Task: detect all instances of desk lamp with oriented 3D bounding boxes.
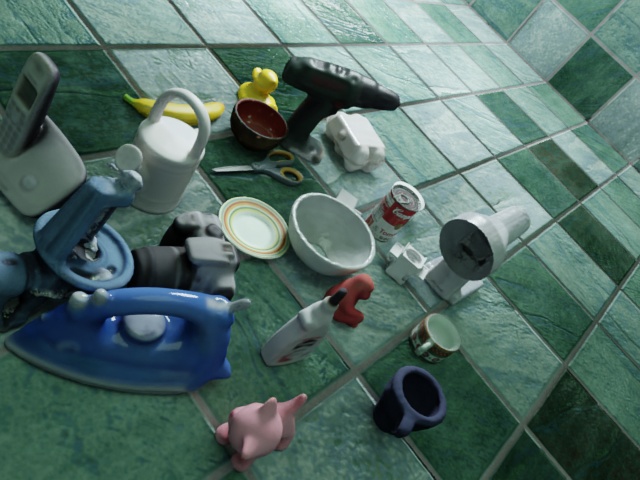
[{"bbox_3d":[0.291,0.022,1.087,0.204,0.213,0.118,-18,65,-47],"label":"desk lamp"}]

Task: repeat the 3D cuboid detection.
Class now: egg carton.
[{"bbox_3d":[0.076,-0.217,1.259,0.107,0.069,0.150,-4,56,-41],"label":"egg carton"}]

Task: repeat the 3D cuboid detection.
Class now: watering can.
[{"bbox_3d":[-0.224,-0.132,0.837,0.101,0.193,0.173,29,40,-13],"label":"watering can"}]

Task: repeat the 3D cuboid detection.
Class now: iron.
[{"bbox_3d":[-0.213,0.098,0.668,0.259,0.141,0.118,10,47,-32],"label":"iron"}]

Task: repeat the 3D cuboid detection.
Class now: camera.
[{"bbox_3d":[-0.191,0.025,0.787,0.137,0.100,0.143,3,51,-37],"label":"camera"}]

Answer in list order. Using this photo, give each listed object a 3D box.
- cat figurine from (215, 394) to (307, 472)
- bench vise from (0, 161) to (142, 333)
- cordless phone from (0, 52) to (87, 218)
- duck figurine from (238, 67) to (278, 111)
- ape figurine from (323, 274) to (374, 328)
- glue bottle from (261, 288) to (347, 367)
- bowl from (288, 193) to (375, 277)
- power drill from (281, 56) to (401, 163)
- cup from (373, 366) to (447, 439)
[{"bbox_3d":[-0.066,0.221,0.685,0.128,0.117,0.067,-17,65,-46],"label":"cat figurine"},{"bbox_3d":[-0.282,0.015,0.628,0.121,0.219,0.208,44,39,6],"label":"bench vise"},{"bbox_3d":[-0.358,-0.132,0.738,0.147,0.184,0.094,47,39,10],"label":"cordless phone"},{"bbox_3d":[-0.115,-0.307,1.180,0.078,0.086,0.104,-15,63,-45],"label":"duck figurine"},{"bbox_3d":[0.054,0.090,0.928,0.076,0.092,0.078,30,39,-11],"label":"ape figurine"},{"bbox_3d":[-0.013,0.116,0.785,0.078,0.173,0.037,-7,57,-42],"label":"glue bottle"},{"bbox_3d":[0.009,0.004,0.989,0.168,0.074,0.167,22,42,-21],"label":"bowl"},{"bbox_3d":[0.014,-0.257,1.137,0.230,0.208,0.075,24,41,-19],"label":"power drill"},{"bbox_3d":[0.116,0.250,0.822,0.091,0.094,0.118,40,39,0],"label":"cup"}]
